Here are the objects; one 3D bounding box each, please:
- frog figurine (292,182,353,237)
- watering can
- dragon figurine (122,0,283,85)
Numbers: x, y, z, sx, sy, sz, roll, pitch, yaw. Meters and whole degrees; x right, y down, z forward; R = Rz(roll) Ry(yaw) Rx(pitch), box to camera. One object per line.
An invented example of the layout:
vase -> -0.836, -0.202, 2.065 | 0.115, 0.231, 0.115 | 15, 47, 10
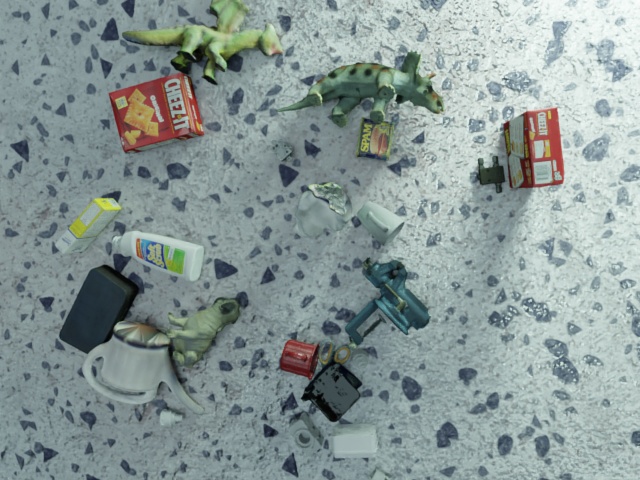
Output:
frog figurine -> 0.004, -0.066, 1.320 | 0.137, 0.125, 0.156 | 29, 134, -2
watering can -> -0.461, 0.348, 1.396 | 0.347, 0.105, 0.222 | 17, 100, -6
dragon figurine -> -0.294, -0.555, 1.347 | 0.411, 0.121, 0.245 | 25, 79, 5
